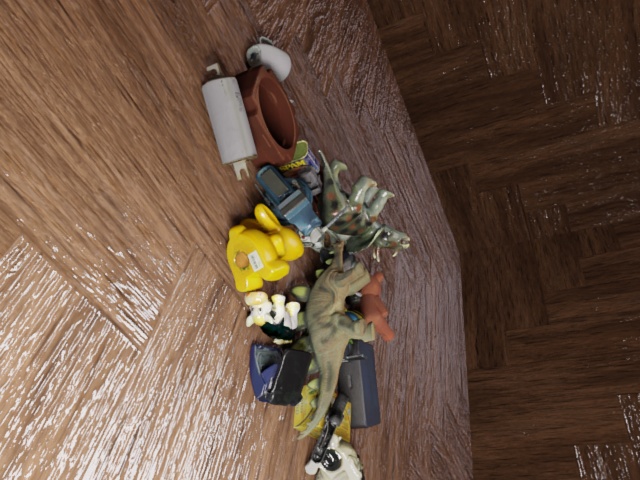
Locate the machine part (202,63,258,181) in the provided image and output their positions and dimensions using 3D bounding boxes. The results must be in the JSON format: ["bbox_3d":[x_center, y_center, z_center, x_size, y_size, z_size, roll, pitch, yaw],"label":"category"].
[{"bbox_3d":[-0.187,-0.245,1.116,0.079,0.079,0.243,-24,101,-67],"label":"machine part"}]

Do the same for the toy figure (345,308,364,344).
[{"bbox_3d":[0.076,0.229,1.437,0.082,0.089,0.180,-62,173,-1],"label":"toy figure"}]

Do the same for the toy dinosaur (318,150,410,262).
[{"bbox_3d":[0.070,-0.071,1.328,0.404,0.131,0.192,24,94,-45],"label":"toy dinosaur"}]

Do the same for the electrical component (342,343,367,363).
[{"bbox_3d":[0.056,0.281,1.351,0.074,0.119,0.048,35,47,-55],"label":"electrical component"}]

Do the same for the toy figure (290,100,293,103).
[{"bbox_3d":[-0.117,-0.372,1.382,0.058,0.064,0.154,46,-1,32],"label":"toy figure"}]

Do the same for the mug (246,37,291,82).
[{"bbox_3d":[-0.136,-0.465,1.364,0.107,0.081,0.109,0,81,-59],"label":"mug"}]

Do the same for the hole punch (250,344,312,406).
[{"bbox_3d":[-0.088,0.268,1.080,0.142,0.092,0.115,33,70,-60],"label":"hole punch"}]

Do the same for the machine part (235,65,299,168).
[{"bbox_3d":[-0.134,-0.283,1.258,0.200,0.087,0.201,56,32,-40],"label":"machine part"}]

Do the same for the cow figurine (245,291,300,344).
[{"bbox_3d":[-0.104,0.161,1.110,0.167,0.068,0.098,35,53,-57],"label":"cow figurine"}]

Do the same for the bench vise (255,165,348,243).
[{"bbox_3d":[-0.049,-0.064,1.235,0.129,0.224,0.240,-51,160,-7],"label":"bench vise"}]

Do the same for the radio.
[{"bbox_3d":[0.105,0.393,1.470,0.131,0.073,0.229,33,50,-61],"label":"radio"}]

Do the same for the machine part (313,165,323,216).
[{"bbox_3d":[-0.021,-0.133,1.484,0.179,0.056,0.179,45,38,-51],"label":"machine part"}]

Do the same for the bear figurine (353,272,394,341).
[{"bbox_3d":[0.153,0.202,1.638,0.196,0.120,0.131,-86,156,-48],"label":"bear figurine"}]

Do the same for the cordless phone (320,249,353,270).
[{"bbox_3d":[0.030,0.126,1.416,0.146,0.089,0.184,81,18,-74],"label":"cordless phone"}]

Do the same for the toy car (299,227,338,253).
[{"bbox_3d":[-0.003,-0.004,1.451,0.201,0.056,0.073,35,46,-59],"label":"toy car"}]

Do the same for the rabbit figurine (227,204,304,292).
[{"bbox_3d":[-0.110,0.014,1.110,0.173,0.122,0.162,-15,70,-49],"label":"rabbit figurine"}]

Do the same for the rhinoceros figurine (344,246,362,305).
[{"bbox_3d":[0.087,0.095,1.589,0.112,0.073,0.190,12,67,-67],"label":"rhinoceros figurine"}]

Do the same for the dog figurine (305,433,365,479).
[{"bbox_3d":[0.050,0.497,1.218,0.190,0.121,0.172,-10,116,-73],"label":"dog figurine"}]

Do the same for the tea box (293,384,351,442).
[{"bbox_3d":[0.009,0.401,1.235,0.169,0.068,0.098,51,36,-48],"label":"tea box"}]

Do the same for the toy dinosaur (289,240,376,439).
[{"bbox_3d":[0.020,0.198,1.205,0.105,0.199,0.471,52,33,-48],"label":"toy dinosaur"}]
